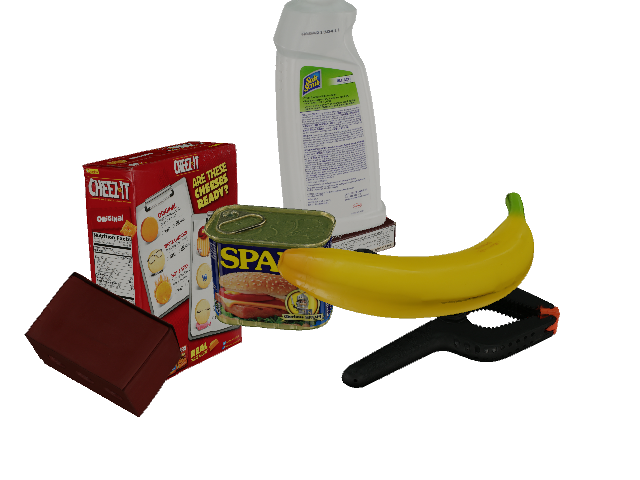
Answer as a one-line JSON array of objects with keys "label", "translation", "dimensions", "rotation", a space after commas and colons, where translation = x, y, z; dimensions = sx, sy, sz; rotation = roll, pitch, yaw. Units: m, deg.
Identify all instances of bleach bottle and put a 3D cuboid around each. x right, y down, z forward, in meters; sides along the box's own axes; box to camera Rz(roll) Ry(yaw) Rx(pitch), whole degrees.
[{"label": "bleach bottle", "translation": [0.009, -0.128, 0.994], "dimensions": [0.102, 0.251, 0.068], "rotation": [-12, 31, -17]}]

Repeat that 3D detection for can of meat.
[{"label": "can of meat", "translation": [-0.039, 0.023, 0.861], "dimensions": [0.102, 0.084, 0.057], "rotation": [5, 30, 11]}]

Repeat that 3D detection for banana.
[{"label": "banana", "translation": [0.068, 0.018, 0.661], "dimensions": [0.197, 0.037, 0.070], "rotation": [-13, 47, -34]}]

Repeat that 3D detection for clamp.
[{"label": "clamp", "translation": [0.119, 0.081, 1.016], "dimensions": [0.210, 0.164, 0.036], "rotation": [6, -42, 9]}]

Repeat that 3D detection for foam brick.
[{"label": "foam brick", "translation": [-0.135, 0.067, 0.677], "dimensions": [0.078, 0.051, 0.053], "rotation": [26, -25, 15]}]

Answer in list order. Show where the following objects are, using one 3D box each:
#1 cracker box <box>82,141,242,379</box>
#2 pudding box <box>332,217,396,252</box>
[{"label": "cracker box", "translation": [-0.152, 0.019, 1.053], "dimensions": [0.072, 0.214, 0.163], "rotation": [6, 15, 30]}, {"label": "pudding box", "translation": [0.020, -0.010, 1.277], "dimensions": [0.113, 0.039, 0.090], "rotation": [-19, 31, -27]}]
